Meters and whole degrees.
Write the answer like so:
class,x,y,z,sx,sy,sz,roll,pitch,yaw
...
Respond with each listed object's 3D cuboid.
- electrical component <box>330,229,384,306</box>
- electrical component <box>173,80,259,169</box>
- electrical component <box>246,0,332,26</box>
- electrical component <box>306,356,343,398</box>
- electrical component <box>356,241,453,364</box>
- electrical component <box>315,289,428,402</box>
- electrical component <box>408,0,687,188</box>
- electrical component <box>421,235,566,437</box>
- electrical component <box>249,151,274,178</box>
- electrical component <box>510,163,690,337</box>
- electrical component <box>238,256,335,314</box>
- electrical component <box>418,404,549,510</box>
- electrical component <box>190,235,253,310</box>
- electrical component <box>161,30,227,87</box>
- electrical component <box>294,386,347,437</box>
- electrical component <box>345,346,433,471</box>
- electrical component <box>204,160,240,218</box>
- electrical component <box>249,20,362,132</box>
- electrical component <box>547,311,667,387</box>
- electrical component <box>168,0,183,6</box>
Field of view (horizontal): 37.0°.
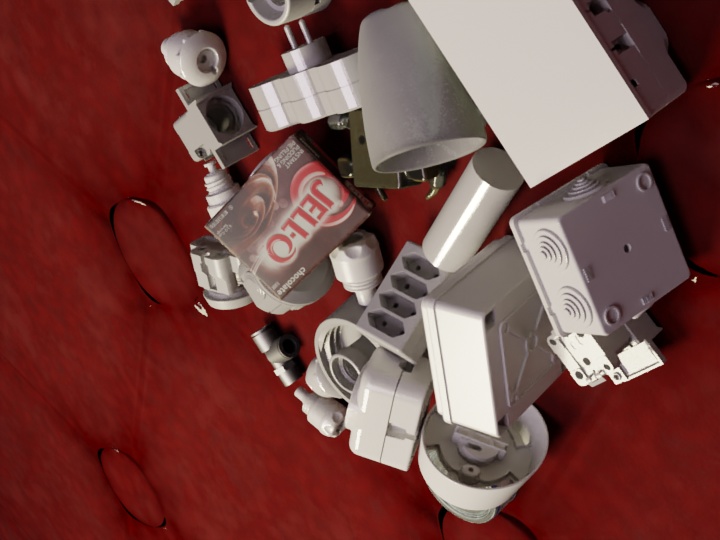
class,x,y,z,sx,sy,sz,roll,pitch,yaw
electrical component,0.000,0.000,0.921,0.043,0.043,0.062,11,126,43
electrical component,-0.134,-0.131,0.970,0.064,0.042,0.081,-22,99,54
electrical component,-0.055,-0.216,0.816,0.055,0.047,0.055,28,135,32
electrical component,-0.031,0.101,1.032,0.048,0.048,0.062,59,150,-5
electrical component,0.049,0.032,0.875,0.047,0.083,0.076,28,173,32
electrical component,0.007,0.078,0.957,0.108,0.060,0.108,28,135,32
electrical component,0.106,-0.160,0.670,0.186,0.060,0.105,57,143,-2
electrical component,0.103,0.047,0.790,0.056,0.109,0.108,14,127,38
electrical component,-0.064,-0.070,0.931,0.047,0.055,0.055,40,140,13
electrical component,0.157,-0.014,0.695,0.048,0.100,0.099,0,117,62
electrical component,-0.066,-0.002,0.963,0.080,0.080,0.051,55,148,0
electrical component,0.098,0.145,0.881,0.099,0.099,0.064,41,147,19
electrical component,-0.129,0.002,1.052,0.078,0.058,0.057,15,124,41
electrical component,-0.151,-0.190,0.945,0.062,0.048,0.048,27,135,43
electrical component,-0.041,0.138,1.076,0.061,0.035,0.035,36,139,27
electrical component,0.025,0.113,0.892,0.059,0.053,0.095,17,126,10
electrical component,-0.125,-0.066,1.011,0.040,0.040,0.078,-4,114,49
electrical component,-0.038,-0.157,0.836,0.138,0.052,0.073,-5,113,49
electrical component,0.169,0.045,0.753,0.081,0.064,0.042,54,142,4
electrical component,-0.160,-0.301,0.855,0.150,0.062,0.089,49,142,8
